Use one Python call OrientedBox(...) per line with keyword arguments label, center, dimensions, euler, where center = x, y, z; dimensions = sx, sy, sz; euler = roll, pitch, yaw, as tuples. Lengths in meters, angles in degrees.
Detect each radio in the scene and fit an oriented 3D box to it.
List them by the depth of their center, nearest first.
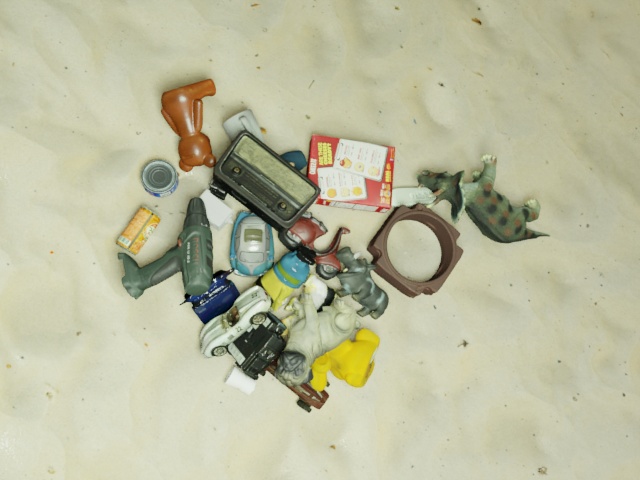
OrientedBox(label="radio", center=(-0.126, -0.128, 1.228), dimensions=(0.229, 0.073, 0.131), euler=(37, 74, -1))

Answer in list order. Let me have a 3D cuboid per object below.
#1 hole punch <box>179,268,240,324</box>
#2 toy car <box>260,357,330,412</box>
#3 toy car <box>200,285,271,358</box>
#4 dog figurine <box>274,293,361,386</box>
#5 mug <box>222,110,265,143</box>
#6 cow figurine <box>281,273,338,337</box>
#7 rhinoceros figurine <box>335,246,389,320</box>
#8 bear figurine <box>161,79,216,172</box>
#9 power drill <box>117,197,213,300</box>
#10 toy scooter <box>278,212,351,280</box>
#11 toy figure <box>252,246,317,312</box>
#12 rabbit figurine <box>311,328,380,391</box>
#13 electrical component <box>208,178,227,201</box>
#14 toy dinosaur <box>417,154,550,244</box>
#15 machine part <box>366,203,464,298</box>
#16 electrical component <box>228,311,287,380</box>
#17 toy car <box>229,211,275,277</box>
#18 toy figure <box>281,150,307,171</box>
OrientedBox(label="hole punch", center=(-0.240, 0.131, 1.216), dimensions=(0.142, 0.116, 0.092), euler=(-32, 94, -13))
OrientedBox(label="toy car", center=(-0.065, 0.313, 1.240), dimensions=(0.202, 0.053, 0.089), euler=(40, 72, 1))
OrientedBox(label="toy car", center=(-0.192, 0.183, 1.193), dimensions=(0.202, 0.074, 0.056), euler=(-39, 131, 8))
OrientedBox(label="dog figurine", center=(0.000, 0.228, 1.147), dimensions=(0.172, 0.121, 0.190), euler=(9, 63, -1))
OrientedBox(label="mug", center=(-0.173, -0.254, 1.304), dimensions=(0.081, 0.109, 0.107), euler=(-33, 99, -19))
OrientedBox(label="cow figurine", center=(-0.032, 0.169, 1.267), dimensions=(0.098, 0.068, 0.167), euler=(34, 77, -8))
OrientedBox(label="rhinoceros figurine", center=(0.099, 0.101, 1.267), dimensions=(0.112, 0.073, 0.190), euler=(-46, 112, -22))
OrientedBox(label="bear figurine", center=(-0.299, -0.271, 1.289), dimensions=(0.132, 0.120, 0.195), euler=(-48, 123, -54))
OrientedBox(label="power drill", center=(-0.331, 0.030, 1.180), dimensions=(0.207, 0.085, 0.232), euler=(-18, 61, -1))
OrientedBox(label="toy scooter", center=(-0.003, -0.004, 1.298), dimensions=(0.184, 0.075, 0.135), euler=(41, 76, -4))
OrientedBox(label="toy figure", center=(-0.085, 0.086, 1.237), dimensions=(0.089, 0.082, 0.180), euler=(43, 113, 12))
OrientedBox(label="rabbit figurine", center=(0.032, 0.272, 1.230), dimensions=(0.173, 0.121, 0.162), euler=(24, 40, 19))
OrientedBox(label="electrical component", center=(-0.223, -0.161, 1.292), dimensions=(0.048, 0.075, 0.119), euler=(28, 73, -5))
OrientedBox(label="toy dinosaur", center=(0.431, -0.066, 1.335), dimensions=(0.404, 0.131, 0.192), euler=(36, 66, -13))
OrientedBox(label="machine part", center=(0.235, 0.025, 1.328), dimensions=(0.201, 0.087, 0.201), euler=(37, 76, 0))
OrientedBox(label="electrical component", center=(-0.139, 0.225, 1.202), dimensions=(0.134, 0.115, 0.058), euler=(-48, 133, -4))
OrientedBox(label="toy car", center=(-0.155, 0.005, 1.257), dimensions=(0.109, 0.103, 0.161), euler=(4, 81, -10))
OrientedBox(label="toy figure", center=(-0.109, -0.175, 1.317), dimensions=(0.154, 0.064, 0.058), euler=(-23, 85, -13))
